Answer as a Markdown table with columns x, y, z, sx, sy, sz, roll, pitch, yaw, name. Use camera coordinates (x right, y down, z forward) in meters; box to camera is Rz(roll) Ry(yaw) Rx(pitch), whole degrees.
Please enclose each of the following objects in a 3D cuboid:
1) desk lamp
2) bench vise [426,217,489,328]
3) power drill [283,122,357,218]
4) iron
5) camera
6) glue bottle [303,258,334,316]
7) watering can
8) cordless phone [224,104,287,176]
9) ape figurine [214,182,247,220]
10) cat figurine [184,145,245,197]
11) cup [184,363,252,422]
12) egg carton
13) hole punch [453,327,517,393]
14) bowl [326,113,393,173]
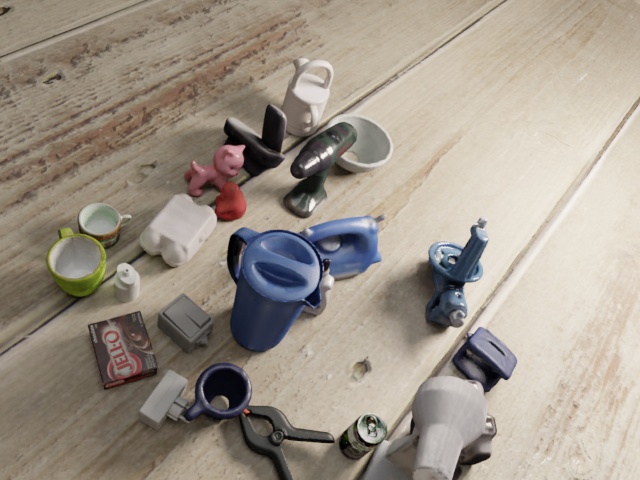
| x | y | z | sx | sy | sz | roll | pitch | yaw | name |
| --- | --- | --- | --- | --- | --- | --- | --- | --- | --- |
| 0.170 | 0.347 | 0.932 | 0.118 | 0.213 | 0.203 | 32 | 53 | 4 | desk lamp |
| 0.294 | 0.067 | 1.157 | 0.122 | 0.219 | 0.207 | -2 | 58 | -20 | bench vise |
| -0.009 | -0.144 | 1.203 | 0.075 | 0.208 | 0.230 | 35 | 54 | 6 | power drill |
| 0.011 | 0.004 | 1.152 | 0.259 | 0.141 | 0.118 | -9 | 61 | -24 | iron |
| 0.238 | 0.326 | 1.039 | 0.137 | 0.100 | 0.143 | 6 | 56 | -15 | camera |
| -0.008 | 0.083 | 1.073 | 0.078 | 0.173 | 0.037 | 20 | 53 | -5 | glue bottle |
| -0.033 | -0.349 | 1.341 | 0.101 | 0.194 | 0.172 | -25 | 68 | -30 | watering can |
| -0.134 | -0.244 | 1.241 | 0.147 | 0.185 | 0.094 | 37 | 54 | 8 | cordless phone |
| -0.185 | -0.086 | 1.177 | 0.076 | 0.092 | 0.078 | 35 | 54 | 7 | ape figurine |
| -0.214 | -0.156 | 1.197 | 0.128 | 0.117 | 0.067 | -13 | 62 | -25 | cat figurine |
| -0.173 | 0.268 | 0.942 | 0.118 | 0.095 | 0.091 | -32 | 72 | -33 | cup |
| -0.273 | -0.019 | 1.116 | 0.107 | 0.069 | 0.150 | 28 | 53 | 1 | egg carton |
| 0.337 | 0.228 | 1.144 | 0.108 | 0.091 | 0.101 | 43 | 55 | 12 | hole punch |
| 0.084 | -0.218 | 1.367 | 0.168 | 0.074 | 0.167 | 9 | 55 | -13 | bowl |
